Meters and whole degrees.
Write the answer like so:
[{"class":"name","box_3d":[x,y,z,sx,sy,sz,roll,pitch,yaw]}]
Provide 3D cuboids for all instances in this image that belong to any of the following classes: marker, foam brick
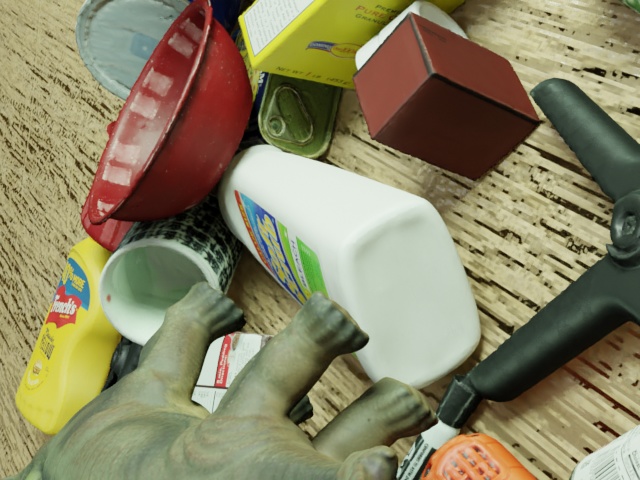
[{"class":"marker","box_3d":[0.051,0.120,0.556,0.121,0.020,0.020,-62,36,16]},{"class":"foam brick","box_3d":[0.066,-0.076,0.570,0.051,0.078,0.053,-48,39,33]}]

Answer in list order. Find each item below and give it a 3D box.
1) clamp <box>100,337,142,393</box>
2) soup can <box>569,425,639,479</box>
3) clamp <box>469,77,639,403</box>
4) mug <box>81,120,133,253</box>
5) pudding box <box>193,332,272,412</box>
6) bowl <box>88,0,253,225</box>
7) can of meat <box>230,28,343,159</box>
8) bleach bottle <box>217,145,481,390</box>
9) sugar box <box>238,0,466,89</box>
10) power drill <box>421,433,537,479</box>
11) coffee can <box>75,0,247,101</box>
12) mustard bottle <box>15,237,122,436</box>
[{"class":"clamp","box_3d":[-0.138,0.102,0.801,0.171,0.039,0.120,-68,24,10]},{"class":"soup can","box_3d":[0.150,0.083,0.390,0.102,0.068,0.068,-48,41,32]},{"class":"clamp","box_3d":[0.142,-0.011,0.458,0.210,0.036,0.164,-14,64,61]},{"class":"mug","box_3d":[-0.136,-0.041,0.836,0.082,0.093,0.117,-63,19,22]},{"class":"pudding box","box_3d":[-0.058,0.106,0.699,0.114,0.039,0.090,-7,71,55]},{"class":"bowl","box_3d":[-0.090,-0.072,0.691,0.162,0.055,0.162,-48,27,33]},{"class":"can of meat","box_3d":[-0.031,-0.105,0.738,0.084,0.057,0.102,0,75,57]},{"class":"bleach bottle","box_3d":[-0.004,0.001,0.636,0.251,0.068,0.102,29,143,63]},{"class":"sugar box","box_3d":[0.041,-0.155,0.624,0.177,0.093,0.048,-32,64,44]},{"class":"power drill","box_3d":[0.052,0.187,0.421,0.187,0.057,0.185,-34,43,-10]},{"class":"coffee can","box_3d":[-0.111,-0.180,0.802,0.103,0.102,0.140,-41,22,38]},{"class":"mustard bottle","box_3d":[-0.194,0.062,0.892,0.096,0.058,0.192,29,99,58]}]
